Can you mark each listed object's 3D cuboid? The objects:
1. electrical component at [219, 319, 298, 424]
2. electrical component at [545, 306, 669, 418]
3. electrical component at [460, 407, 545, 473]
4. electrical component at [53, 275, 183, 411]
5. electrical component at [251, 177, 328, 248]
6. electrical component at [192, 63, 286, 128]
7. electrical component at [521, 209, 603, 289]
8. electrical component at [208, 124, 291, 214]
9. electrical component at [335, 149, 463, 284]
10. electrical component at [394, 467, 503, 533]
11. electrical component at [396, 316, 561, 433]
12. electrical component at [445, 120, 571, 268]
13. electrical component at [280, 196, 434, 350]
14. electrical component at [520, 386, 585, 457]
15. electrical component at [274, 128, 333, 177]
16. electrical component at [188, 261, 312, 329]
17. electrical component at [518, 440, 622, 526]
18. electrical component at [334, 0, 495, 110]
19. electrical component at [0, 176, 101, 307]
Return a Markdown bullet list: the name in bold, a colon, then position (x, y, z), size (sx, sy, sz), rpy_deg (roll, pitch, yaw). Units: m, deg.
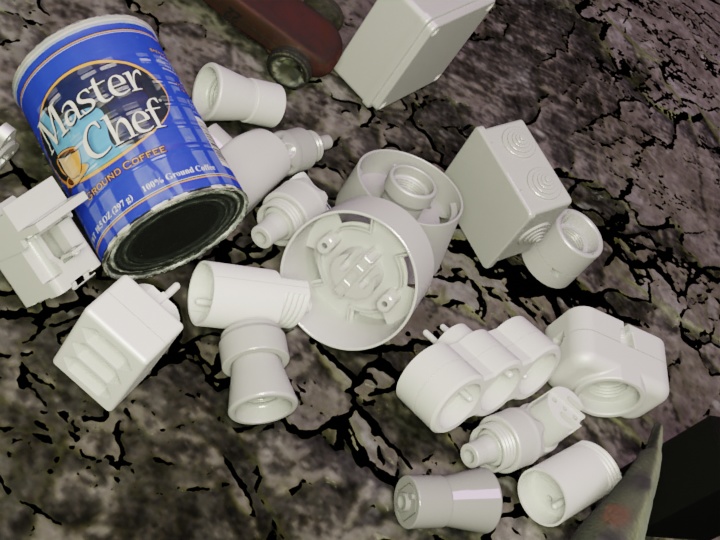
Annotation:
- **electrical component**: position (-0.066, 0.065, 0.692), size (0.045, 0.045, 0.055), rpy_deg (8, 54, -31)
- **electrical component**: position (0.198, 0.078, 0.861), size (0.095, 0.053, 0.059), rpy_deg (23, 48, -19)
- **electrical component**: position (0.099, 0.124, 0.765), size (0.062, 0.043, 0.043), rpy_deg (-12, 66, -40)
- **electrical component**: position (-0.135, 0.034, 0.651), size (0.047, 0.065, 0.076), rpy_deg (42, 44, -1)
- **electrical component**: position (-0.054, -0.037, 0.778), size (0.043, 0.043, 0.062), rpy_deg (46, 45, 2)
- **electrical component**: position (-0.090, -0.131, 0.826), size (0.065, 0.044, 0.044), rpy_deg (6, 55, -38)
- **electrical component**: position (0.175, -0.019, 0.923), size (0.055, 0.047, 0.055), rpy_deg (19, 49, -23)
- **electrical component**: position (-0.101, -0.078, 0.776), size (0.079, 0.043, 0.077), rpy_deg (43, 44, -1)
- **electrical component**: position (0.031, -0.046, 0.847), size (0.099, 0.064, 0.099), rpy_deg (17, 39, -14)
- **electrical component**: position (0.056, 0.154, 0.715), size (0.065, 0.044, 0.044), rpy_deg (5, 56, -27)
- **electrical component**: position (0.078, 0.065, 0.790), size (0.138, 0.052, 0.074), rpy_deg (-15, 45, -41)
- **electrical component**: position (0.118, -0.063, 0.881), size (0.048, 0.099, 0.099), rpy_deg (-18, 69, -28)
- **electrical component**: position (0.000, 0.000, 0.753), size (0.099, 0.099, 0.064), rpy_deg (45, 38, 2)
- **electrical component**: position (0.139, 0.112, 0.800), size (0.040, 0.046, 0.040), rpy_deg (19, 49, -23)
- **electrical component**: position (-0.046, -0.094, 0.833), size (0.061, 0.035, 0.035), rpy_deg (-22, 73, -45)
- **electrical component**: position (-0.070, 0.020, 0.724), size (0.081, 0.043, 0.043), rpy_deg (8, 54, -31)
- **electrical component**: position (0.157, 0.152, 0.785), size (0.081, 0.043, 0.043), rpy_deg (-16, 69, -42)
- **electrical component**: position (0.047, -0.204, 0.928), size (0.056, 0.108, 0.109), rpy_deg (47, 44, 8)
- **electrical component**: position (-0.194, -0.014, 0.645), size (0.042, 0.081, 0.063), rpy_deg (-45, 112, -46)
